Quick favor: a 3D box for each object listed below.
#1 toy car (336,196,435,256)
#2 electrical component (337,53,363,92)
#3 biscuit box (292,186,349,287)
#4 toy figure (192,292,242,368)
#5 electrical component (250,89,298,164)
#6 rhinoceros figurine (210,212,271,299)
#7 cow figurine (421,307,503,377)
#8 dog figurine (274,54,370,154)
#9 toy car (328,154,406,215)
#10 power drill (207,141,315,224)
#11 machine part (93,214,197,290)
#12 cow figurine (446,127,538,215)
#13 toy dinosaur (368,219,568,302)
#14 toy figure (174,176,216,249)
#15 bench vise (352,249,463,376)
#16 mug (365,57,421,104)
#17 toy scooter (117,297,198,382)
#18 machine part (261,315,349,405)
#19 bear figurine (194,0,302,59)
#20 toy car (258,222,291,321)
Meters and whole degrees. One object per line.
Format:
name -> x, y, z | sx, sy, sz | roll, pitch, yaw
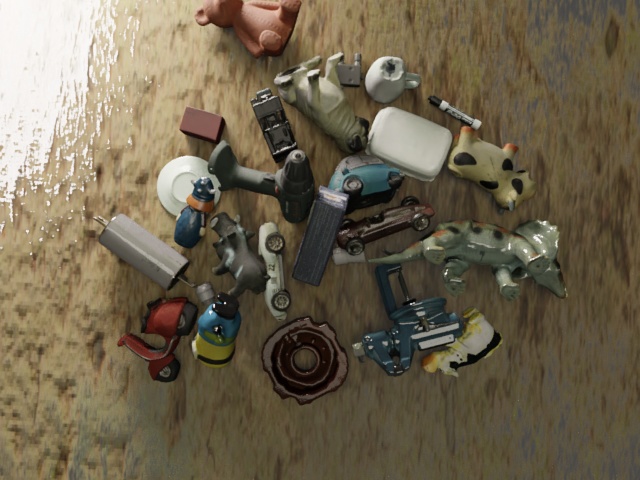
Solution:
toy car -> 0.126, -0.034, 1.072 | 0.202, 0.089, 0.053 | -21, 120, 6
electrical component -> 0.058, -0.338, 1.108 | 0.063, 0.021, 0.094 | 4, 91, -1
biscuit box -> -0.002, -0.003, 1.042 | 0.063, 0.059, 0.202 | 18, 127, -1
toy figure -> -0.198, 0.184, 1.048 | 0.089, 0.082, 0.180 | 41, 130, 14
electrical component -> -0.090, -0.226, 1.061 | 0.058, 0.115, 0.134 | -21, 93, -3
rhinoceros figurine -> -0.166, 0.027, 1.058 | 0.073, 0.112, 0.190 | -9, 50, -35
cow figurine -> 0.290, 0.226, 1.101 | 0.167, 0.068, 0.098 | -43, 97, 1
dog figurine -> 0.002, -0.258, 1.083 | 0.121, 0.173, 0.190 | -38, 122, -23
toy car -> 0.082, -0.121, 1.075 | 0.162, 0.109, 0.103 | -17, 72, -12
power drill -> -0.104, -0.123, 1.024 | 0.207, 0.231, 0.086 | 14, 67, 13
machine part -> -0.352, 0.025, 1.079 | 0.243, 0.079, 0.079 | 36, 90, -1
cow figurine -> 0.348, -0.133, 1.086 | 0.195, 0.085, 0.127 | 22, 85, -4
toy dinosaur -> 0.305, 0.017, 1.051 | 0.405, 0.192, 0.131 | 12, 119, 4
toy figure -> -0.248, -0.059, 1.076 | 0.064, 0.058, 0.154 | 21, 108, -16
bench vise -> 0.157, 0.142, 1.074 | 0.224, 0.128, 0.240 | -19, 69, 11
mug -> 0.146, -0.319, 1.067 | 0.110, 0.107, 0.080 | 12, 92, 1
toy scooter -> -0.332, 0.190, 1.086 | 0.135, 0.075, 0.183 | 20, 95, 0
machine part -> -0.031, 0.243, 1.100 | 0.179, 0.056, 0.179 | 0, 91, 0
bear figurine -> -0.146, -0.445, 1.053 | 0.196, 0.132, 0.120 | 30, 88, -7
toy car -> -0.092, 0.064, 1.086 | 0.056, 0.073, 0.201 | -6, 91, -5
